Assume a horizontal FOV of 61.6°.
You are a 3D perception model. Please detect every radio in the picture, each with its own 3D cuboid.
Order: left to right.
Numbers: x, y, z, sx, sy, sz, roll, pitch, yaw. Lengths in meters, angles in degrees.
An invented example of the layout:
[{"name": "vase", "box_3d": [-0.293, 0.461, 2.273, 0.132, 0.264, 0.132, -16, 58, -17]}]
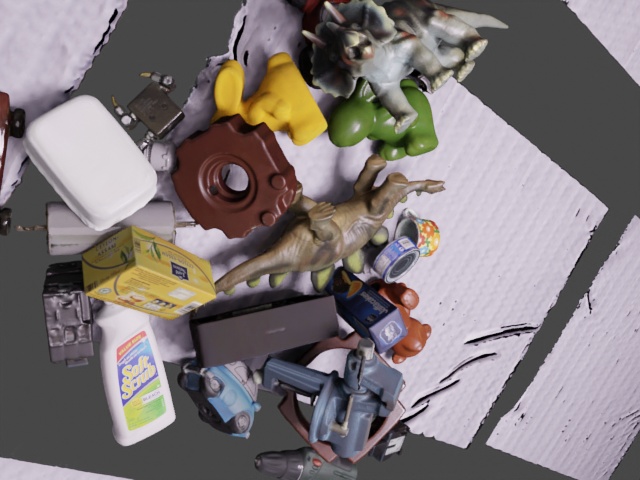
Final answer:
[{"name": "radio", "box_3d": [-0.095, 0.144, 0.888, 0.230, 0.131, 0.073, -9, 89, -22]}]

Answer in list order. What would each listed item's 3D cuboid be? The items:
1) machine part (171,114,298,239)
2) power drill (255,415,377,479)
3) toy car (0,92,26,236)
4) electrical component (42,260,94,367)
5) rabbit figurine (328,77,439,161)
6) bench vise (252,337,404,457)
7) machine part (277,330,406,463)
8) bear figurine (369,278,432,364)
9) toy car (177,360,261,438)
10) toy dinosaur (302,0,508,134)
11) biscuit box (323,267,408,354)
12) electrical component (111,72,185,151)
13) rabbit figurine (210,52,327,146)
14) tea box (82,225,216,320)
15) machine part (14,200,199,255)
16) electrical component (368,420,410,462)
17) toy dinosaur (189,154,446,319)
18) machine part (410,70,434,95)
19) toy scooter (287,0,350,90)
[{"name": "machine part", "box_3d": [-0.124, -0.087, 0.767, 0.180, 0.056, 0.179, 5, 114, 11]}, {"name": "power drill", "box_3d": [0.010, 0.399, 1.065, 0.232, 0.086, 0.207, 33, 87, -30]}, {"name": "toy car", "box_3d": [-0.439, -0.093, 0.693, 0.089, 0.053, 0.202, 11, 104, -25]}, {"name": "electrical component", "box_3d": [-0.356, 0.110, 0.766, 0.058, 0.115, 0.134, -5, 112, -20]}, {"name": "rabbit figurine", "box_3d": [0.093, -0.201, 0.868, 0.170, 0.121, 0.159, -10, 105, -25]}, {"name": "bench vise", "box_3d": [0.003, 0.238, 0.863, 0.129, 0.241, 0.223, -55, 155, -50]}, {"name": "machine part", "box_3d": [0.039, 0.280, 0.982, 0.201, 0.087, 0.201, -44, 84, -5]}, {"name": "bear figurine", "box_3d": [0.153, 0.168, 1.026, 0.120, 0.132, 0.195, -38, 114, -4]}, {"name": "toy car", "box_3d": [-0.163, 0.254, 0.922, 0.103, 0.109, 0.161, -47, 121, -39]}, {"name": "toy dinosaur", "box_3d": [0.126, -0.292, 0.783, 0.192, 0.131, 0.405, 45, 49, 2]}, {"name": "biscuit box", "box_3d": [0.070, 0.114, 0.919, 0.063, 0.203, 0.059, -33, 118, -12]}, {"name": "electrical component", "box_3d": [-0.238, -0.184, 0.750, 0.102, 0.045, 0.078, -39, 87, -6]}, {"name": "rabbit figurine", "box_3d": [-0.095, -0.186, 0.793, 0.173, 0.122, 0.162, -31, 117, 8]}, {"name": "tea box", "box_3d": [-0.241, 0.053, 0.774, 0.098, 0.068, 0.169, -27, 149, 15]}, {"name": "machine part", "box_3d": [-0.298, -0.019, 0.771, 0.243, 0.079, 0.079, -3, 109, -24]}, {"name": "electrical component", "box_3d": [0.132, 0.423, 1.131, 0.119, 0.048, 0.074, 3, 107, -43]}, {"name": "toy dinosaur", "box_3d": [-0.002, -0.003, 0.874, 0.471, 0.105, 0.198, -20, 138, -13]}, {"name": "machine part", "box_3d": [0.154, -0.308, 0.894, 0.039, 0.084, 0.138, -26, 107, 15]}, {"name": "toy scooter", "box_3d": [0.026, -0.326, 0.822, 0.135, 0.075, 0.183, -21, 111, -20]}]
